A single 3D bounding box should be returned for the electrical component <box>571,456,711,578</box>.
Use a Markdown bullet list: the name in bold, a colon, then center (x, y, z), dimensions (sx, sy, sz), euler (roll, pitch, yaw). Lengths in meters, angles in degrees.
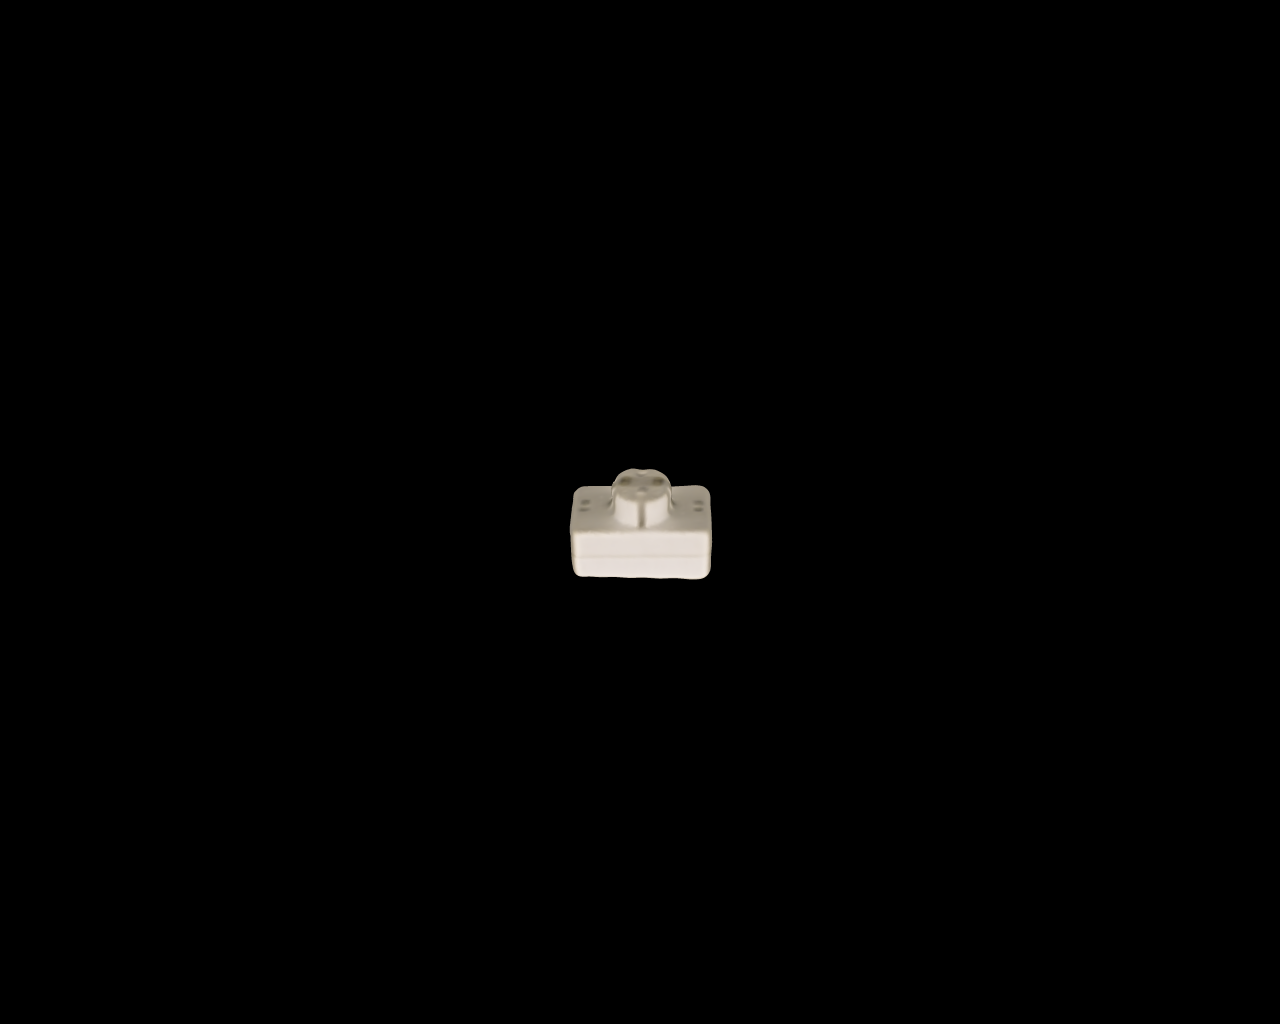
- **electrical component**: center (0.001, -0.003, 0.650), dimensions (0.083, 0.075, 0.047), euler (0, 37, 0)
